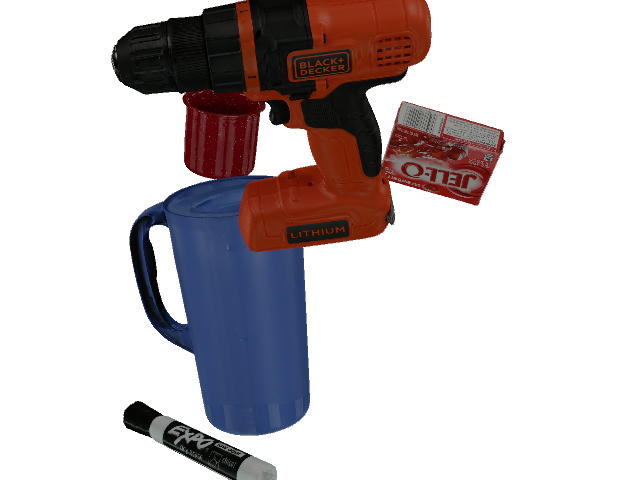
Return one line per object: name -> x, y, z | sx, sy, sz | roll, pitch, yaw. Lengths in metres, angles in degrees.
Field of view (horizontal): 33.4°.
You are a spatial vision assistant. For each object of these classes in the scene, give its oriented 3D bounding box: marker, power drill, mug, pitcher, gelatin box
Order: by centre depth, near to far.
marker -> -0.076, 0.123, 0.644 | 0.121, 0.020, 0.020 | 16, 10, 38
power drill -> -0.024, -0.071, 0.666 | 0.184, 0.057, 0.188 | -6, -37, -1
gelatin box -> 0.099, -0.070, 0.878 | 0.089, 0.030, 0.073 | 17, -34, 2
pitcher -> -0.085, 0.064, 1.054 | 0.144, 0.243, 0.149 | -20, 24, -36
mug -> -0.109, -0.125, 1.217 | 0.093, 0.081, 0.117 | 12, 27, 9
